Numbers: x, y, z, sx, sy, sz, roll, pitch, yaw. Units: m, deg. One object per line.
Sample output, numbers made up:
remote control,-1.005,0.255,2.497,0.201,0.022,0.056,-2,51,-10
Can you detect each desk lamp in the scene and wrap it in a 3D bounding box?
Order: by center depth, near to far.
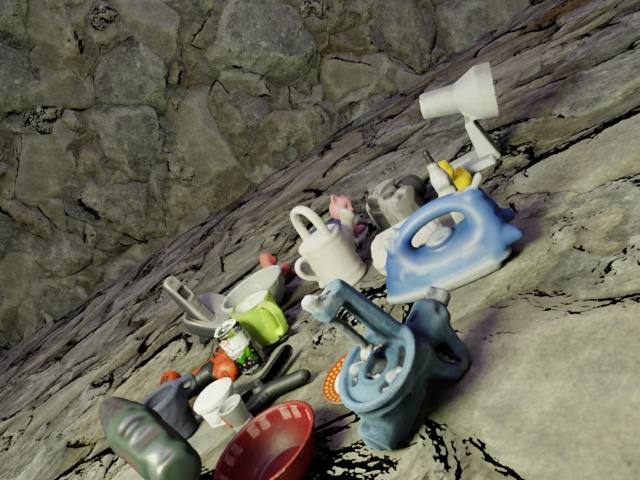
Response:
desk lamp,0.333,-0.268,1.299,0.203,0.214,0.118,-27,18,25

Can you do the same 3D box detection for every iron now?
iron,0.192,0.001,0.947,0.258,0.141,0.118,-29,18,18

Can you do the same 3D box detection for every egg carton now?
egg carton,0.169,0.008,1.100,0.150,0.069,0.107,-32,17,10

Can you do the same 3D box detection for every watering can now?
watering can,0.010,0.004,1.194,0.100,0.194,0.173,-20,22,40

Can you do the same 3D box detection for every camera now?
camera,0.186,-0.099,1.309,0.137,0.101,0.142,-42,18,-23

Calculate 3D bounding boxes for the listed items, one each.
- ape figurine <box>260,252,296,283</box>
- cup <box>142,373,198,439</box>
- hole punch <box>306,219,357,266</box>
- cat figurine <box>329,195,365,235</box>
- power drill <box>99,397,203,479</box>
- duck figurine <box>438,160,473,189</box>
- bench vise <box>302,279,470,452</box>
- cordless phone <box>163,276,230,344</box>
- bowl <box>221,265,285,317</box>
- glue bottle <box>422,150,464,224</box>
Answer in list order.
ape figurine,-0.116,0.070,1.433,0.076,0.092,0.077,-41,18,-19
cup,-0.256,0.307,1.035,0.118,0.095,0.091,-40,18,-19
hole punch,0.019,0.017,1.324,0.108,0.091,0.101,-24,19,31
cat figurine,0.047,-0.055,1.424,0.128,0.118,0.067,-43,19,-27
power drill,-0.190,0.298,0.735,0.076,0.209,0.228,-44,19,-28
duck figurine,0.282,-0.136,1.252,0.077,0.086,0.105,-12,28,52
bench vise,0.074,0.117,0.711,0.121,0.220,0.208,-20,22,41
cordless phone,-0.299,0.146,1.409,0.094,0.185,0.147,-29,17,17
bowl,-0.141,0.136,1.328,0.167,0.075,0.167,-31,17,11
glue bottle,0.237,-0.095,1.072,0.037,0.173,0.078,-30,17,14
